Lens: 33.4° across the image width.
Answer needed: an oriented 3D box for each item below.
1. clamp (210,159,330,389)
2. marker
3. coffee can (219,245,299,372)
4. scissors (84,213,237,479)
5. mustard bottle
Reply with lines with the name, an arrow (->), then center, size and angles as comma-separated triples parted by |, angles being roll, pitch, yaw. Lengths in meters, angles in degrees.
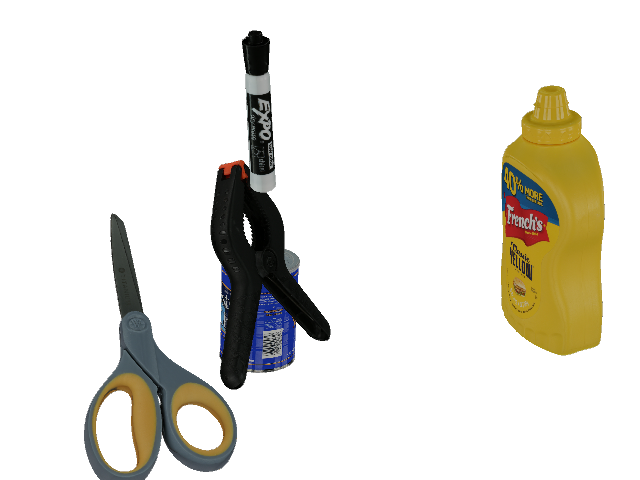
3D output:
clamp -> -0.055, 0.026, 1.040 | 0.036, 0.210, 0.164 | -10, 0, 34
marker -> -0.043, -0.089, 0.745 | 0.020, 0.121, 0.020 | -1, 35, 0
coffee can -> -0.081, 0.089, 1.407 | 0.103, 0.140, 0.103 | 2, 20, -1
scissors -> -0.095, 0.064, 0.653 | 0.096, 0.201, 0.016 | 13, -46, -12
mustard bottle -> 0.167, -0.019, 0.774 | 0.058, 0.192, 0.096 | -13, 28, -15
